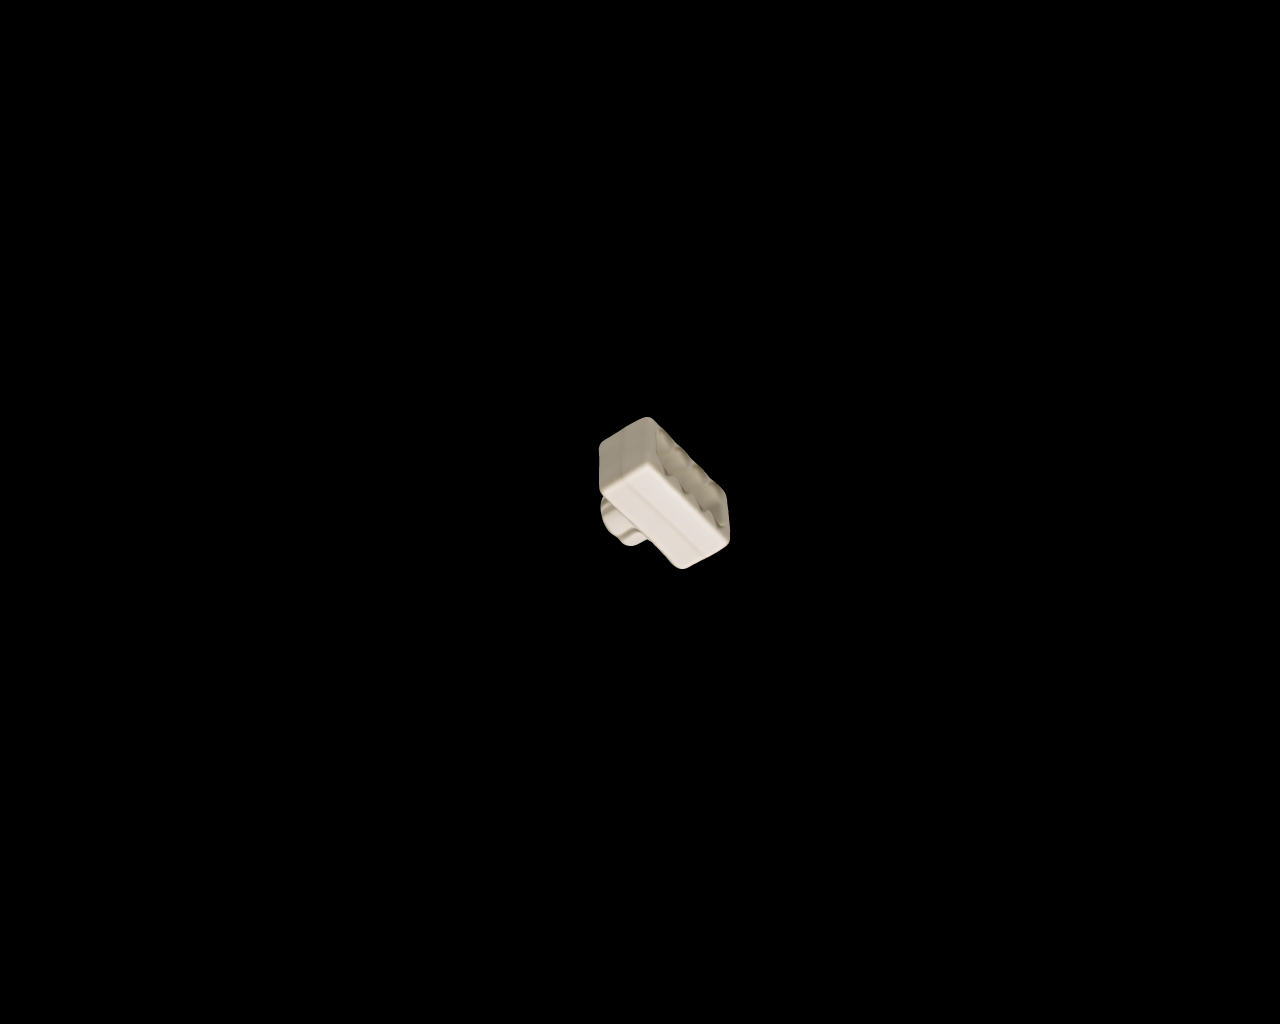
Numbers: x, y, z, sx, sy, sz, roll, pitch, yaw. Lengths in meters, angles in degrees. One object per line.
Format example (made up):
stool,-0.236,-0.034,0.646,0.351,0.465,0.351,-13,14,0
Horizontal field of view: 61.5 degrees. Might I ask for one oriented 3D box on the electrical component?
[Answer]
electrical component,0.001,-0.003,0.650,0.075,0.047,0.083,-29,-54,24
